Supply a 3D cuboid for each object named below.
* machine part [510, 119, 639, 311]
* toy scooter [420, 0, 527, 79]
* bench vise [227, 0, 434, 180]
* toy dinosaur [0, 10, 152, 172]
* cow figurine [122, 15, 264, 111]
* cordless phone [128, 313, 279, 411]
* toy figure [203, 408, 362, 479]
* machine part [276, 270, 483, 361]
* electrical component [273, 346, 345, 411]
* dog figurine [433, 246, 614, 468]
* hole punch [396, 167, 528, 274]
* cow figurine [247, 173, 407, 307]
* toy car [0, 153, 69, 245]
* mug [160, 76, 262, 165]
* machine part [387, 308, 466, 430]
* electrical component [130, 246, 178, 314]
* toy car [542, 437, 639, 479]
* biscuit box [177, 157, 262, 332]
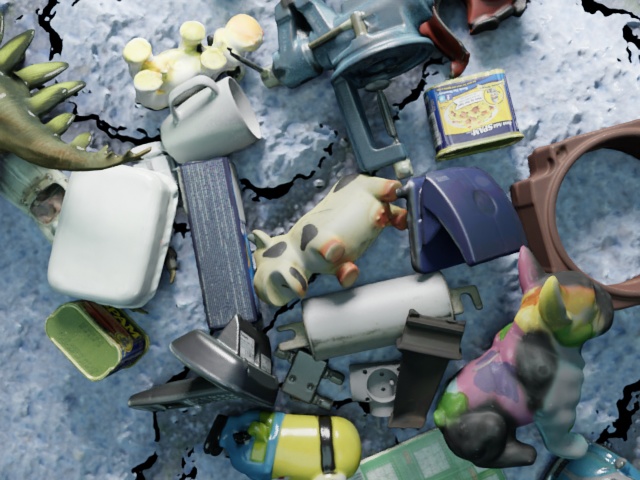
[{"bbox_3d":[0.341,-0.028,0.618,0.202,0.087,0.201,-15,89,4],"label":"machine part"},{"bbox_3d":[0.173,-0.272,0.636,0.184,0.075,0.135,-25,88,5],"label":"toy scooter"},{"bbox_3d":[0.039,-0.177,0.614,0.224,0.129,0.240,-19,90,15],"label":"bench vise"},{"bbox_3d":[-0.378,-0.151,0.607,0.472,0.105,0.198,33,81,24],"label":"toy dinosaur"},{"bbox_3d":[-0.147,-0.209,0.651,0.167,0.098,0.068,-25,82,-16],"label":"cow figurine"},{"bbox_3d":[-0.151,0.158,0.614,0.184,0.146,0.089,-15,63,8],"label":"cordless phone"},{"bbox_3d":[-0.041,0.242,0.636,0.180,0.082,0.089,13,92,5],"label":"toy figure"},{"bbox_3d":[0.067,0.088,0.634,0.243,0.079,0.079,-13,89,3],"label":"machine part"},{"bbox_3d":[-0.020,0.169,0.664,0.094,0.021,0.063,25,91,2],"label":"electrical component"},{"bbox_3d":[0.211,0.122,0.575,0.192,0.108,0.219,-8,112,3],"label":"dog figurine"},{"bbox_3d":[0.162,-0.025,0.599,0.142,0.092,0.115,-12,94,-35],"label":"hole punch"},{"bbox_3d":[-0.001,-0.002,0.626,0.195,0.127,0.085,-45,129,-12],"label":"cow figurine"},{"bbox_3d":[-0.336,-0.053,0.666,0.202,0.056,0.073,43,91,2],"label":"toy car"},{"bbox_3d":[-0.139,-0.138,0.636,0.107,0.109,0.081,-26,62,12],"label":"mug"},{"bbox_3d":[0.113,0.147,0.596,0.084,0.039,0.138,13,102,-15],"label":"machine part"},{"bbox_3d":[-0.227,0.042,0.668,0.078,0.045,0.102,38,88,31],"label":"electrical component"},{"bbox_3d":[0.341,0.313,0.605,0.162,0.103,0.109,39,92,5],"label":"toy car"},{"bbox_3d":[-0.119,0.006,0.653,0.063,0.059,0.202,-10,88,2],"label":"biscuit box"}]
